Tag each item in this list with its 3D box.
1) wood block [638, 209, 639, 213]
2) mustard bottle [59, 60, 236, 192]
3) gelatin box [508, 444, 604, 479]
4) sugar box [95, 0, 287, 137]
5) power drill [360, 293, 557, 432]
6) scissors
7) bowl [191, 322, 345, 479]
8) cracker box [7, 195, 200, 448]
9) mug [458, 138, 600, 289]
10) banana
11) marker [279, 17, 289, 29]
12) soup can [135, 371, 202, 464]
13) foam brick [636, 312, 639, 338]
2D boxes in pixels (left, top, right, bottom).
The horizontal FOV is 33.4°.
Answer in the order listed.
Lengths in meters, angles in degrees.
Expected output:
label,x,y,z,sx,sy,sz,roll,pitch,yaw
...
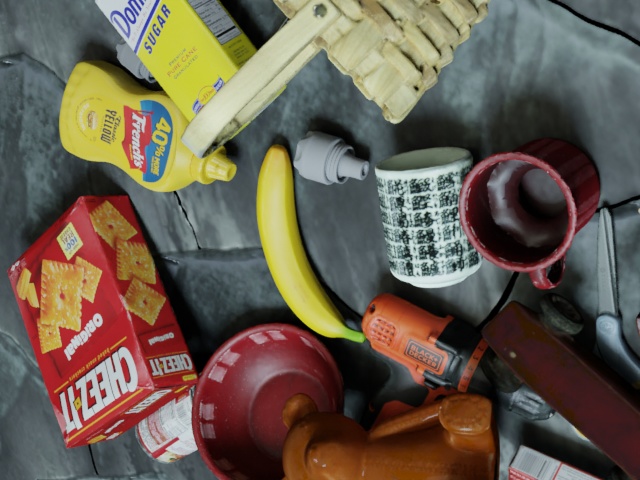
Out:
label,x,y,z,sx,sy,sz,roll,pitch,yaw
wood block,0.327,0.022,0.712,0.206,0.090,0.090,52,160,7
mustard bottle,-0.162,-0.100,1.026,0.192,0.058,0.096,25,111,23
gelatin box,0.204,0.220,0.905,0.089,0.030,0.073,21,145,26
sugar box,-0.117,-0.175,0.950,0.176,0.048,0.094,50,136,-5
power drill,0.104,0.157,0.950,0.184,0.057,0.188,28,119,18
scissors,0.248,0.079,0.851,0.096,0.016,0.202,19,117,24
bowl,-0.041,0.163,1.021,0.162,0.055,0.162,-9,69,23
cracker box,-0.230,0.084,1.100,0.164,0.071,0.214,-36,69,36
mug,0.169,-0.020,0.824,0.093,0.081,0.117,-10,101,35
banana,-0.020,0.011,0.990,0.070,0.037,0.198,-23,94,26
marker,-0.022,-0.182,0.905,0.020,0.020,0.121,55,147,4
soup can,-0.136,0.183,1.108,0.102,0.068,0.068,-35,87,37
foam brick,0.285,0.072,0.801,0.078,0.051,0.053,-8,103,35
